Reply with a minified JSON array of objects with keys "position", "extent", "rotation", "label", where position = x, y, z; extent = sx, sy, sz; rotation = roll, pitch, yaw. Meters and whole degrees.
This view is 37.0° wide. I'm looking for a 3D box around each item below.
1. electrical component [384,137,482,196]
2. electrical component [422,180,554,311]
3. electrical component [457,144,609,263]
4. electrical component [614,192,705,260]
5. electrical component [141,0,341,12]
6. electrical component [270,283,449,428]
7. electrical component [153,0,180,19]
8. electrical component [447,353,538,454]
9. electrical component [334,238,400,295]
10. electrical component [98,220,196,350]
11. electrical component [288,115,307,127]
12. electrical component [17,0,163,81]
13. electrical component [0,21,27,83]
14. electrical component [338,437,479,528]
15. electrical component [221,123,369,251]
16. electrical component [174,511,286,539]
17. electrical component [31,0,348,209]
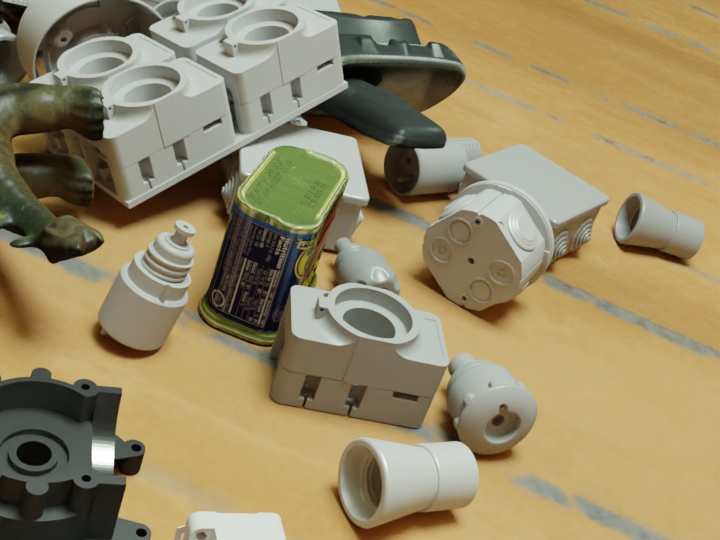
[{"position":[0.064,-0.083,0.851],"extent":[0.081,0.043,0.043],"rotation":[-8,41,-37],"label":"electrical component"},{"position":[0.086,-0.016,0.729],"extent":[0.080,0.080,0.051],"rotation":[31,39,17],"label":"electrical component"},{"position":[0.129,-0.049,0.831],"extent":[0.100,0.048,0.100],"rotation":[36,35,24],"label":"electrical component"},{"position":[0.249,-0.033,0.883],"extent":[0.065,0.044,0.044],"rotation":[18,31,-13],"label":"electrical component"},{"position":[-0.112,-0.214,0.937],"extent":[0.186,0.060,0.105],"rotation":[9,33,-17],"label":"electrical component"},{"position":[0.000,0.046,0.607],"extent":[0.089,0.055,0.050],"rotation":[12,32,-13],"label":"electrical component"},{"position":[-0.134,-0.157,0.836],"extent":[0.044,0.077,0.079],"rotation":[-8,75,3],"label":"electrical component"},{"position":[0.070,0.072,0.619],"extent":[0.048,0.048,0.062],"rotation":[5,28,-23],"label":"electrical component"},{"position":[0.000,0.000,0.698],"extent":[0.035,0.035,0.061],"rotation":[0,34,-29],"label":"electrical component"},{"position":[-0.112,0.008,0.588],"extent":[0.040,0.078,0.040],"rotation":[27,22,-12],"label":"electrical component"},{"position":[-0.066,-0.122,0.821],"extent":[0.081,0.063,0.042],"rotation":[39,37,26],"label":"electrical component"},{"position":[-0.193,-0.159,0.773],"extent":[0.099,0.099,0.064],"rotation":[-9,36,-38],"label":"electrical component"},{"position":[-0.273,-0.163,0.785],"extent":[0.045,0.045,0.055],"rotation":[-13,44,-41],"label":"electrical component"},{"position":[0.027,0.106,0.546],"extent":[0.065,0.044,0.044],"rotation":[3,35,-34],"label":"electrical component"},{"position":[-0.046,-0.060,0.750],"extent":[0.100,0.048,0.099],"rotation":[11,33,-15],"label":"electrical component"},{"position":[-0.051,0.136,0.453],"extent":[0.081,0.042,0.063],"rotation":[7,32,-22],"label":"electrical component"},{"position":[-0.115,-0.129,0.730],"extent":[0.186,0.060,0.105],"rotation":[-34,47,-28],"label":"electrical component"}]
